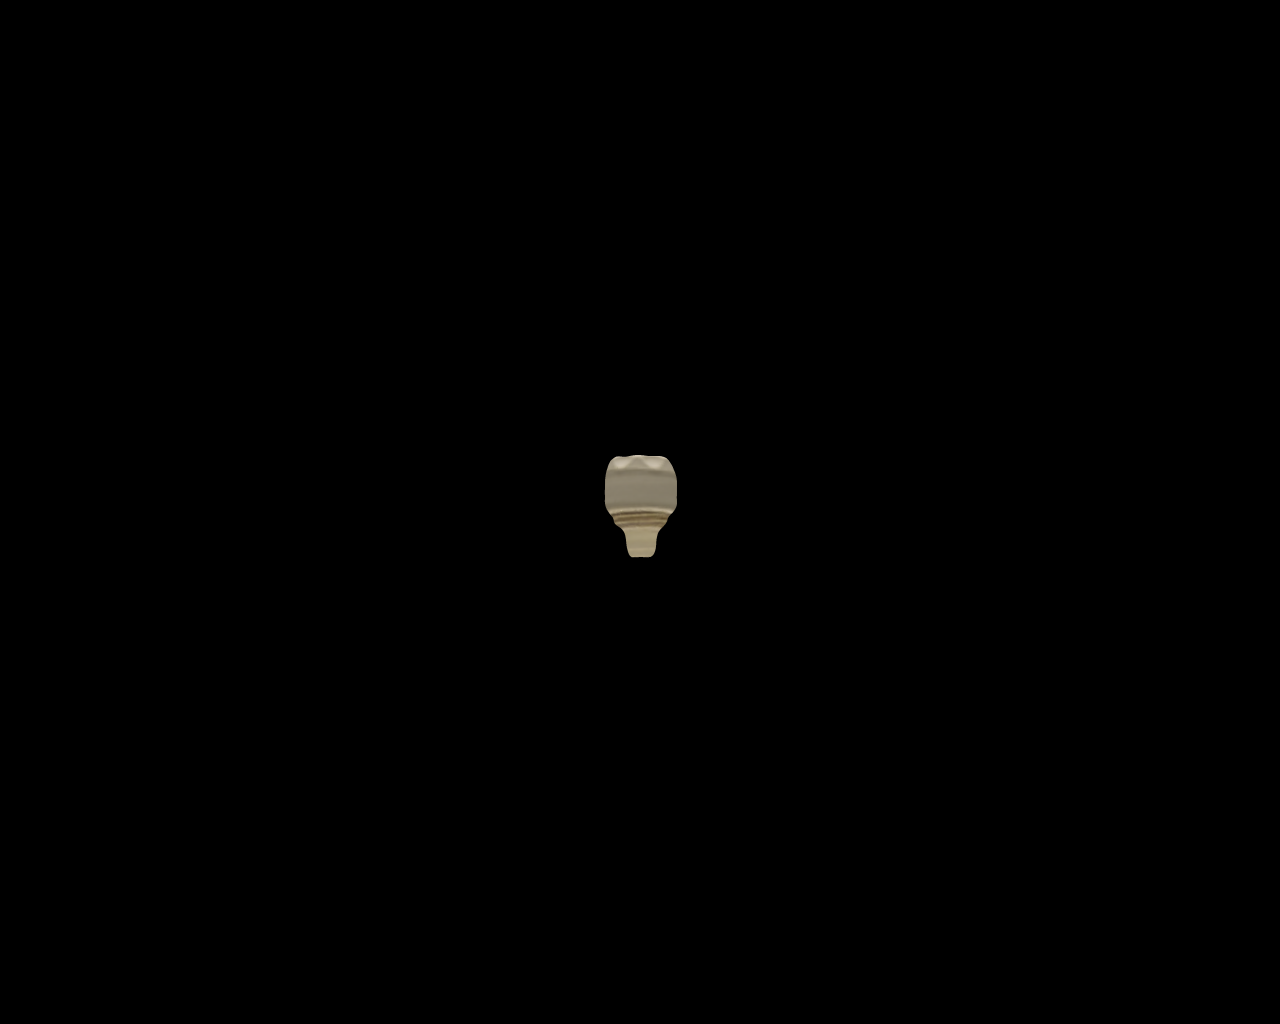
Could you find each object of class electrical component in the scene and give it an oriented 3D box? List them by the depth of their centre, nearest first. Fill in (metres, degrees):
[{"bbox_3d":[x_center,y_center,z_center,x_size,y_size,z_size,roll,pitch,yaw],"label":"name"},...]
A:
[{"bbox_3d":[0.001,-0.003,0.650,0.043,0.062,0.043,0,-5,0],"label":"electrical component"}]
